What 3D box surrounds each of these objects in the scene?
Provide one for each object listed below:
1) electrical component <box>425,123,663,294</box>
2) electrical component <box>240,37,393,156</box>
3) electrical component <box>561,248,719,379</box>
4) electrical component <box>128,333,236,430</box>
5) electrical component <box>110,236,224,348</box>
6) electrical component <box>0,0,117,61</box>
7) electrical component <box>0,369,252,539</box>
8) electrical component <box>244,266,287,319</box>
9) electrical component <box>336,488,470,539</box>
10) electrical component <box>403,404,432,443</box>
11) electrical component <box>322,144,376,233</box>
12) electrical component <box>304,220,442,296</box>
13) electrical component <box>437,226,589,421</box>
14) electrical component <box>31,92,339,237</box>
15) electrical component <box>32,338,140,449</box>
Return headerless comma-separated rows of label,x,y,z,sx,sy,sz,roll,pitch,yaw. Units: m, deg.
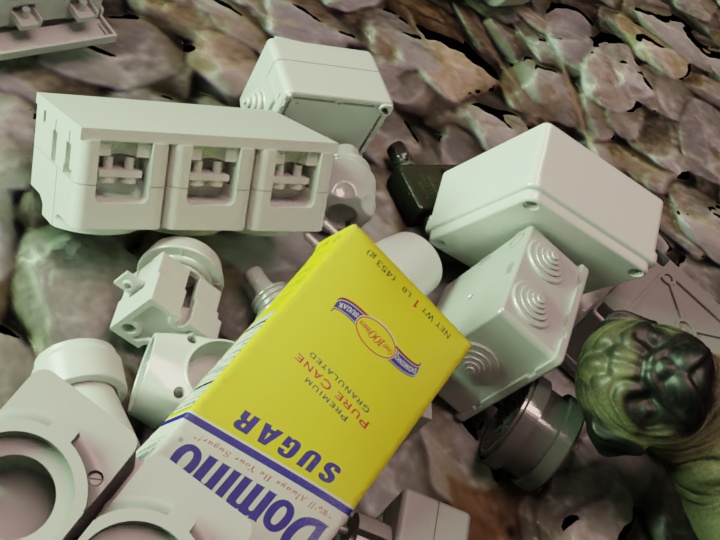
electrical component,0.118,-0.032,0.695,0.109,0.109,0.056,29,62,-24
electrical component,-0.037,-0.116,0.727,0.096,0.061,0.061,1,53,-30
electrical component,0.203,0.055,0.726,0.109,0.056,0.109,44,44,10
electrical component,-0.078,0.078,0.545,0.077,0.044,0.079,19,50,-14
electrical component,-0.101,0.015,0.583,0.066,0.048,0.055,38,38,-27
electrical component,-0.219,-0.171,0.665,0.121,0.063,0.078,-22,66,-41
electrical component,-0.137,0.141,0.392,0.105,0.060,0.186,36,67,2
electrical component,-0.047,0.024,0.619,0.035,0.035,0.061,-17,61,-40
electrical component,0.008,0.145,0.537,0.077,0.047,0.065,25,44,-10
electrical component,0.007,0.066,0.607,0.055,0.048,0.066,22,45,-23
electrical component,-0.011,-0.056,0.704,0.043,0.043,0.062,19,45,-16
electrical component,0.000,0.000,0.661,0.079,0.043,0.077,42,44,8
electrical component,0.083,0.031,0.646,0.048,0.100,0.099,41,42,-12
electrical component,-0.102,-0.057,0.618,0.150,0.061,0.089,-1,20,-31
electrical component,-0.134,0.067,0.521,0.045,0.045,0.055,1,52,-30
